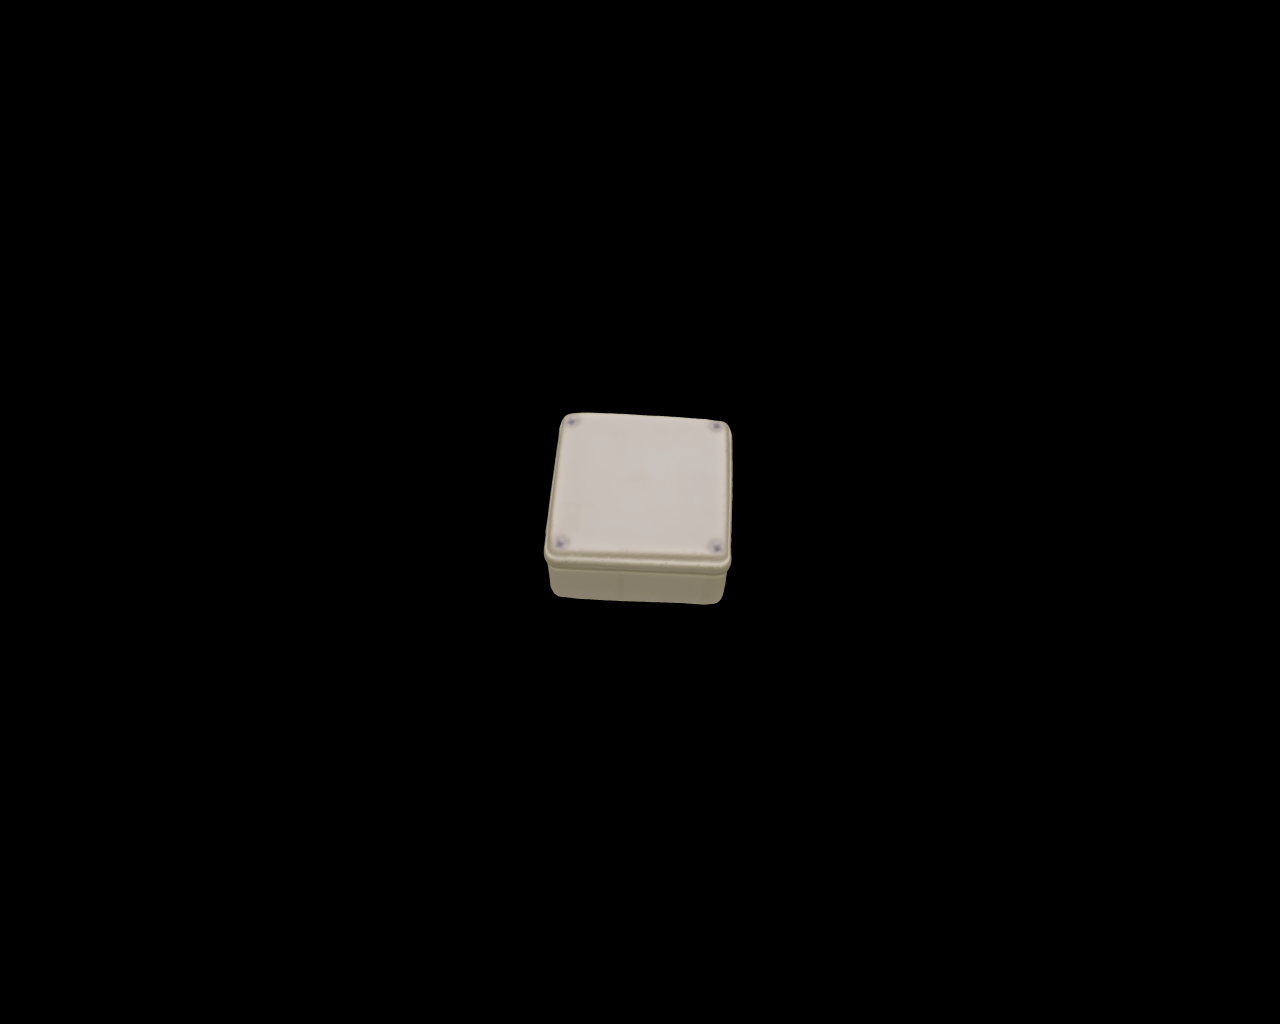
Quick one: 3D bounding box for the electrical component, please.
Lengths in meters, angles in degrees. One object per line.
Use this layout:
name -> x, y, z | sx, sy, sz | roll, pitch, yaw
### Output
electrical component -> 0.001, -0.003, 0.650 | 0.109, 0.109, 0.056 | 3, -34, 2
